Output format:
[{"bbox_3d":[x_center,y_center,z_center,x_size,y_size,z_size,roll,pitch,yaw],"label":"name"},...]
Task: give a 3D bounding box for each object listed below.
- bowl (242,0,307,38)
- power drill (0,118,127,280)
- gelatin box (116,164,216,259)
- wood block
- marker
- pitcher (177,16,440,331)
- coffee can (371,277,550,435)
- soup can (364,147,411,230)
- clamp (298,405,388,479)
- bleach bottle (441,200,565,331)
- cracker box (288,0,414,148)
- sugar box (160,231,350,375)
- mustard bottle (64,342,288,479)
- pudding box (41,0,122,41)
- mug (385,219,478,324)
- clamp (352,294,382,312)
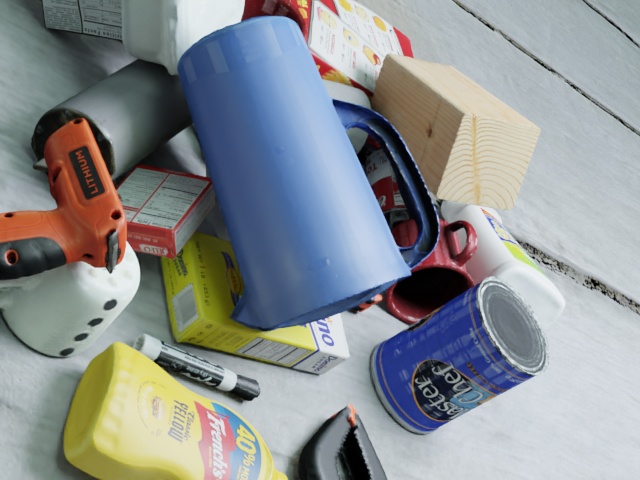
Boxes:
[{"bbox_3d":[-0.097,-0.213,1.085,0.162,0.055,0.162,13,36,-10],"label":"bowl"},{"bbox_3d":[-0.235,-0.022,0.707,0.187,0.057,0.184,-17,65,-21],"label":"power drill"},{"bbox_3d":[-0.136,-0.024,0.883,0.073,0.030,0.089,11,37,15],"label":"gelatin box"},{"bbox_3d":[0.131,-0.117,1.114,0.090,0.091,0.206,8,23,-23],"label":"wood block"},{"bbox_3d":[-0.097,0.105,0.863,0.121,0.020,0.020,28,41,-34],"label":"marker"},{"bbox_3d":[-0.018,-0.057,0.875,0.149,0.145,0.243,-14,81,-53],"label":"pitcher"},{"bbox_3d":[0.133,0.113,1.028,0.102,0.141,0.103,32,39,-31],"label":"coffee can"},{"bbox_3d":[0.085,-0.048,1.181,0.068,0.069,0.102,30,40,-32],"label":"soup can"},{"bbox_3d":[0.015,0.225,0.874,0.164,0.036,0.210,27,40,-34],"label":"clamp"},{"bbox_3d":[0.188,0.005,1.218,0.102,0.068,0.251,33,18,-28],"label":"bleach bottle"},{"bbox_3d":[0.022,-0.215,1.252,0.213,0.072,0.164,28,41,-35],"label":"cracker box"},{"bbox_3d":[-0.054,0.057,0.935,0.175,0.048,0.093,16,49,-41],"label":"sugar box"},{"bbox_3d":[-0.092,0.159,0.785,0.191,0.058,0.096,36,34,-26],"label":"mustard bottle"},{"bbox_3d":[-0.199,-0.234,0.933,0.090,0.113,0.039,11,39,11],"label":"pudding box"},{"bbox_3d":[0.119,0.023,1.119,0.093,0.117,0.081,27,37,-27],"label":"mug"},{"bbox_3d":[-0.007,0.001,1.052,0.120,0.039,0.171,-29,82,-44],"label":"clamp"}]
